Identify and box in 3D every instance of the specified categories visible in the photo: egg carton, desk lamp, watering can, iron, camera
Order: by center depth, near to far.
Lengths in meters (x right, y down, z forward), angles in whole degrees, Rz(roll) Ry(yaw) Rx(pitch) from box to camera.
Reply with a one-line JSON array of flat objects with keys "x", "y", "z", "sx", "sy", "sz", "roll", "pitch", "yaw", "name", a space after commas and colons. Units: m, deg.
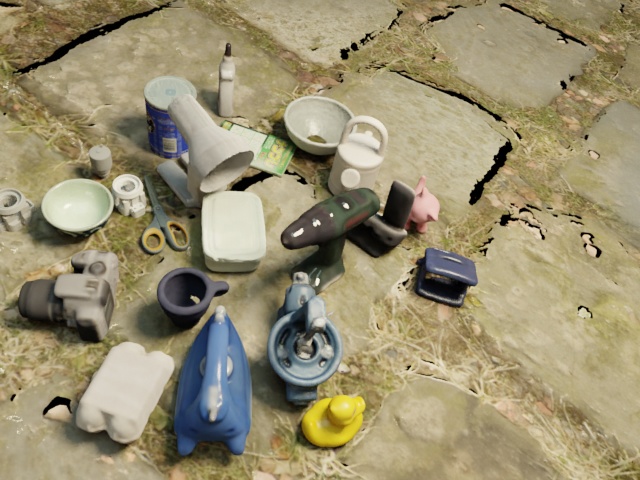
[{"x": -0.296, "y": 0.230, "z": 0.874, "sx": 0.107, "sy": 0.150, "sz": 0.069, "roll": 18, "pitch": -38, "yaw": 2, "name": "egg carton"}, {"x": -0.161, "y": 0.191, "z": 0.887, "sx": 0.119, "sy": 0.258, "sz": 0.141, "roll": 3, "pitch": -37, "yaw": -10, "name": "iron"}, {"x": -0.411, "y": 0.082, "z": 0.941, "sx": 0.137, "sy": 0.143, "sz": 0.101, "roll": 5, "pitch": -38, "yaw": -9, "name": "camera"}, {"x": -0.227, "y": -0.157, "z": 1.092, "sx": 0.118, "sy": 0.203, "sz": 0.213, "roll": -32, "pitch": -25, "yaw": -30, "name": "desk lamp"}, {"x": 0.082, "y": -0.169, "z": 1.181, "sx": 0.101, "sy": 0.172, "sz": 0.194, "roll": 2, "pitch": -37, "yaw": -10, "name": "watering can"}]

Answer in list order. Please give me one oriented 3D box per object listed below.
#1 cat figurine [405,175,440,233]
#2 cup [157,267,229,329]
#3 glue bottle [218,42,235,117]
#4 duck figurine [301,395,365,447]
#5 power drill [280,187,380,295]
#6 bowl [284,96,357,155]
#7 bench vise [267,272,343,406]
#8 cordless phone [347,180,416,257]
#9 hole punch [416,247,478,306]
[{"x": 0.210, "y": -0.076, "z": 1.186, "sx": 0.067, "sy": 0.128, "sz": 0.118, "roll": 10, "pitch": -38, "yaw": -4, "name": "cat figurine"}, {"x": -0.214, "y": 0.105, "z": 0.971, "sx": 0.118, "sy": 0.091, "sz": 0.095, "roll": -9, "pitch": -34, "yaw": -18, "name": "cup"}, {"x": -0.208, "y": -0.363, "z": 1.279, "sx": 0.037, "sy": 0.078, "sz": 0.173, "roll": 0, "pitch": -37, "yaw": -12, "name": "glue bottle"}, {"x": 0.024, "y": 0.275, "z": 0.898, "sx": 0.105, "sy": 0.077, "sz": 0.086, "roll": -13, "pitch": -33, "yaw": -21, "name": "duck figurine"}, {"x": 0.009, "y": 0.004, "z": 1.024, "sx": 0.230, "sy": 0.075, "sz": 0.208, "roll": -36, "pitch": -23, "yaw": -32, "name": "power drill"}, {"x": -0.003, "y": -0.246, "z": 1.297, "sx": 0.167, "sy": 0.167, "sz": 0.075, "roll": 0, "pitch": -37, "yaw": -12, "name": "bowl"}, {"x": -0.034, "y": 0.131, "z": 0.910, "sx": 0.122, "sy": 0.207, "sz": 0.220, "roll": -13, "pitch": -33, "yaw": -21, "name": "bench vise"}, {"x": 0.114, "y": -0.069, "z": 1.117, "sx": 0.147, "sy": 0.094, "sz": 0.185, "roll": 32, "pitch": -37, "yaw": 13, "name": "cordless phone"}, {"x": 0.246, "y": 0.058, "z": 1.109, "sx": 0.108, "sy": 0.101, "sz": 0.091, "roll": 17, "pitch": -38, "yaw": 1, "name": "hole punch"}]
